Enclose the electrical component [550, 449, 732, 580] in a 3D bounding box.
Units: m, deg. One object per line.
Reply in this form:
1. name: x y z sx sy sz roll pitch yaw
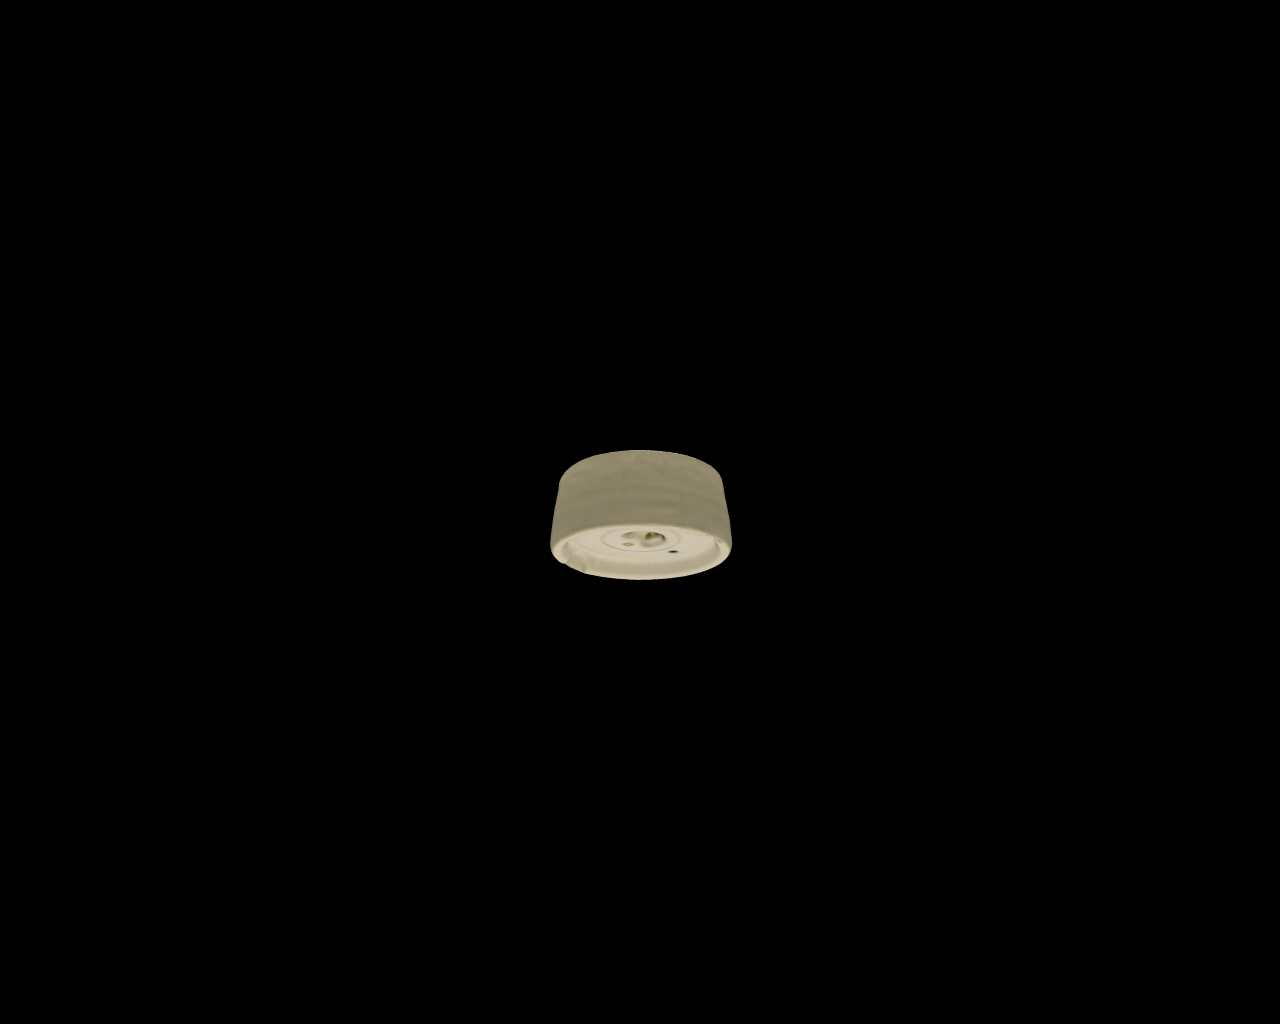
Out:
1. electrical component: 0.001 -0.003 0.650 0.108 0.060 0.108 0 -20 0
